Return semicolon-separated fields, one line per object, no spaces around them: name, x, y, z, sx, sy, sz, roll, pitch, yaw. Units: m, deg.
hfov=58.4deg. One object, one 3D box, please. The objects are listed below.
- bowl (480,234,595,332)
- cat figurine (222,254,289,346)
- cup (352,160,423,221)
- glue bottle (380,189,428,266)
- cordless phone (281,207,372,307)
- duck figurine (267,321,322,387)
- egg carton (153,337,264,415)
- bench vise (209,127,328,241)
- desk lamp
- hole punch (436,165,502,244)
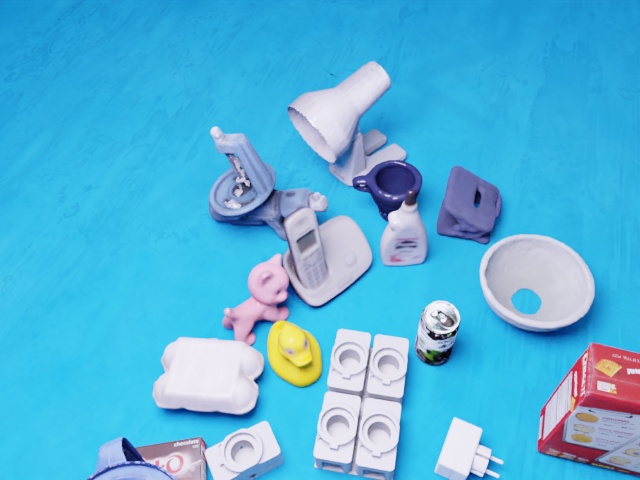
bowl;0.323;0.077;0.878;0.167;0.075;0.167;-1;53;2
cat figurine;-0.093;0.085;0.867;0.128;0.118;0.067;-37;60;-22
cup;0.114;-0.076;0.990;0.117;0.095;0.091;1;53;4
glue bottle;0.136;-0.020;0.899;0.078;0.173;0.037;-7;53;-2
cordless phone;0.008;0.003;0.880;0.148;0.185;0.094;-38;60;-22
duck figurine;-0.040;0.153;0.834;0.077;0.086;0.104;-26;56;-16
egg carton;-0.158;0.195;0.819;0.150;0.069;0.107;2;54;5
bench vise;-0.093;-0.100;0.941;0.207;0.220;0.121;-4;53;0
desk lamp;0.052;-0.197;1.009;0.203;0.214;0.117;-34;59;-20
hole punch;0.257;-0.063;0.975;0.101;0.091;0.109;12;55;12
